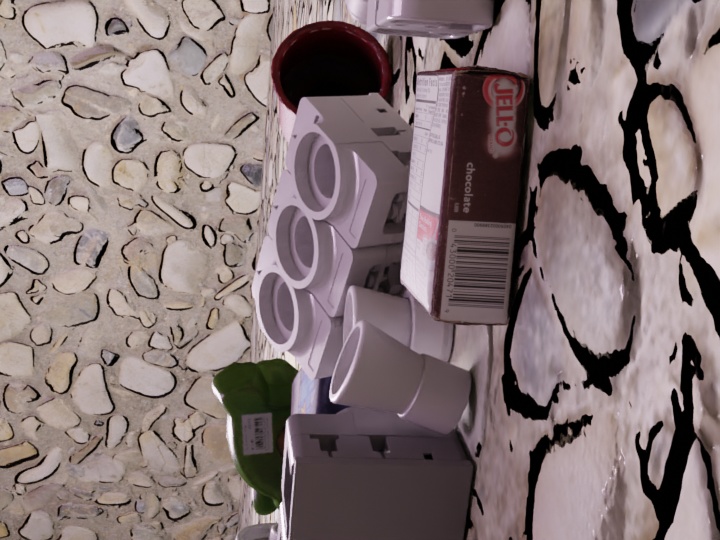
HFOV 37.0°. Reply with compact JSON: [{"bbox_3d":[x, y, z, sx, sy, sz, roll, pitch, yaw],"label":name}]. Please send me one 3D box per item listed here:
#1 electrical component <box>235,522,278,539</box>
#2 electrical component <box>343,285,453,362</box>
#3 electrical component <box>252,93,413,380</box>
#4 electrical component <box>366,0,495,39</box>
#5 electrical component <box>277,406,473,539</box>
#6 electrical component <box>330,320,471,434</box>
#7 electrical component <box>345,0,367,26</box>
[{"bbox_3d":[-0.063,0.257,0.945,0.108,0.108,0.060,-135,55,-79],"label":"electrical component"},{"bbox_3d":[0.021,0.032,0.601,0.045,0.055,0.045,-177,90,-82],"label":"electrical component"},{"bbox_3d":[-0.013,-0.019,0.650,0.089,0.062,0.150,51,136,39],"label":"electrical component"},{"bbox_3d":[0.036,-0.155,0.558,0.095,0.054,0.059,-135,48,-79],"label":"electrical component"},{"bbox_3d":[0.002,0.154,0.571,0.061,0.089,0.150,-110,24,-70],"label":"electrical component"},{"bbox_3d":[0.023,0.057,0.543,0.044,0.065,0.044,-158,90,-80],"label":"electrical component"},{"bbox_3d":[0.014,-0.207,0.764,0.055,0.045,0.045,104,166,-53],"label":"electrical component"}]
